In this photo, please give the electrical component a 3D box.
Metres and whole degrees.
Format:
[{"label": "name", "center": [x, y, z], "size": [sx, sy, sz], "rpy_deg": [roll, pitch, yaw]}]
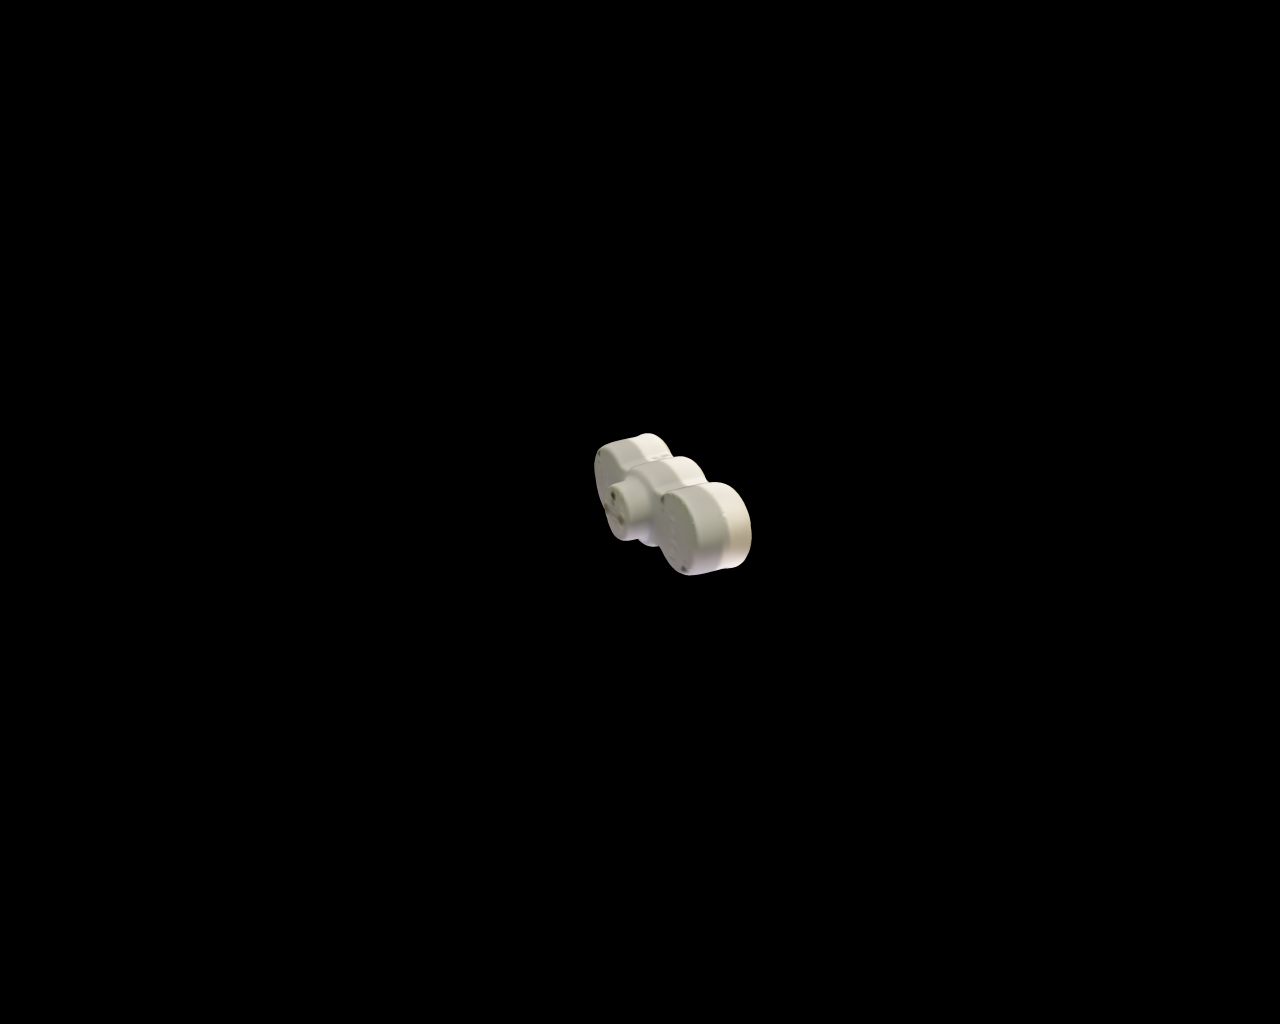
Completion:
[{"label": "electrical component", "center": [0.001, -0.003, 0.650], "size": [0.074, 0.052, 0.138], "rpy_deg": [-12, 27, -25]}]
